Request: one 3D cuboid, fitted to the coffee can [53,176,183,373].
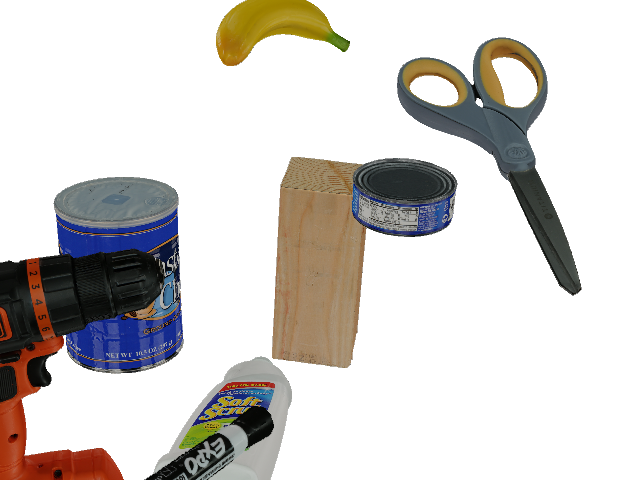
[{"bbox_3d":[-0.171,0.028,0.917,0.103,0.140,0.103,1,23,-1],"label":"coffee can"}]

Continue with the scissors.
[{"bbox_3d":[0.086,-0.048,0.578,0.096,0.016,0.201,2,45,6],"label":"scissors"}]

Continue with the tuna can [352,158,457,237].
[{"bbox_3d":[0.069,-0.036,0.880,0.086,0.034,0.086,2,27,-1],"label":"tuna can"}]

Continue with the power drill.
[{"bbox_3d":[-0.183,0.099,0.703,0.184,0.188,0.057,-11,25,-8],"label":"power drill"}]

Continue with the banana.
[{"bbox_3d":[-0.043,-0.196,0.976,0.070,0.037,0.197,39,32,19],"label":"banana"}]

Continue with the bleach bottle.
[{"bbox_3d":[-0.087,0.182,1.059,0.102,0.068,0.250,2,20,6],"label":"bleach bottle"}]

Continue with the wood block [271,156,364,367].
[{"bbox_3d":[0.001,0.024,1.163,0.090,0.206,0.090,7,25,5],"label":"wood block"}]

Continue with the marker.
[{"bbox_3d":[-0.061,0.113,0.540,0.020,0.020,0.120,0,15,32],"label":"marker"}]
